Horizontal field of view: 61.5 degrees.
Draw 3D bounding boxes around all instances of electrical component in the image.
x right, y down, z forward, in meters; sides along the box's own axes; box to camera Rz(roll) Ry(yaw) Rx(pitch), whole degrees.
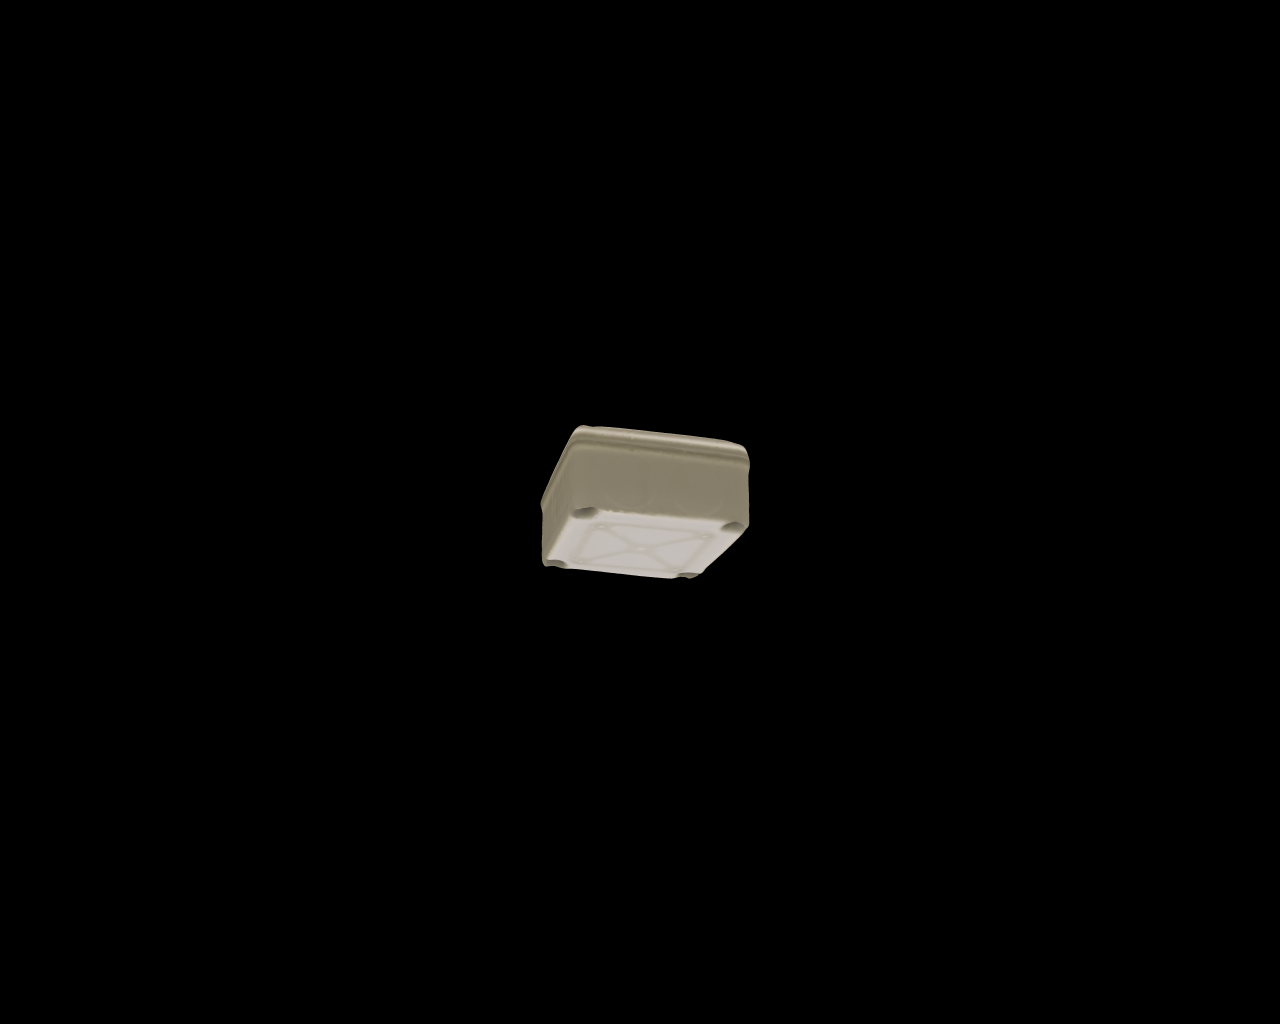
[{"bbox_3d":[0.001,-0.003,0.650,0.109,0.056,0.108,6,-23,-14],"label":"electrical component"}]
